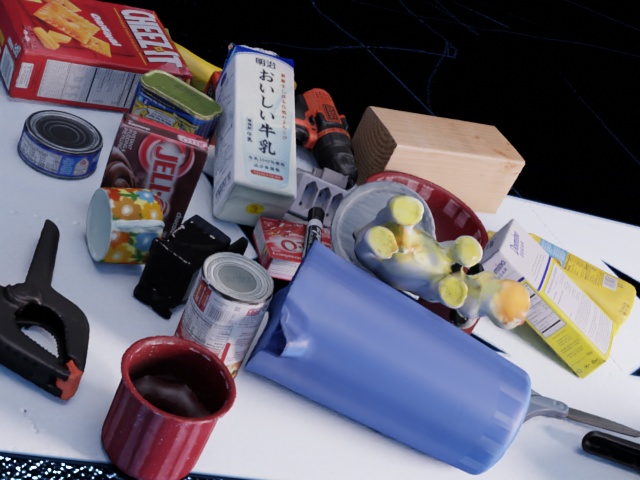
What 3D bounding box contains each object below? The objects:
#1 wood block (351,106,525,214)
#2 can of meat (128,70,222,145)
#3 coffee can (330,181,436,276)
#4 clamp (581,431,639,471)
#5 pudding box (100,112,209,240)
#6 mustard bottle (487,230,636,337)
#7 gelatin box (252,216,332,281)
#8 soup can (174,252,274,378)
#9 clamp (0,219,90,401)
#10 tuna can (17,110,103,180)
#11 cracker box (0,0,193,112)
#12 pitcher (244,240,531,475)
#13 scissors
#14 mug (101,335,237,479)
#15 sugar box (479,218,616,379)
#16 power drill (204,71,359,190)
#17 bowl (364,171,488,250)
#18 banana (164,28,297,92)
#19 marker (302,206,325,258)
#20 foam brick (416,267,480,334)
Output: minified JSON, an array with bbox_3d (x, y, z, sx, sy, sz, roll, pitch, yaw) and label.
[{"bbox_3d":[0.147,-0.102,1.382,0.205,0.091,0.090,4,37,-31],"label":"wood block"},{"bbox_3d":[-0.168,-0.131,1.203,0.102,0.084,0.057,31,31,8],"label":"can of meat"},{"bbox_3d":[0.069,-0.001,1.105,0.103,0.103,0.140,31,-1,9],"label":"coffee can"},{"bbox_3d":[0.345,0.228,1.081,0.171,0.039,0.120,-5,47,-44],"label":"clamp"},{"bbox_3d":[-0.170,-0.062,1.068,0.090,0.114,0.039,17,29,-14],"label":"pudding box"},{"bbox_3d":[0.285,0.041,1.297,0.191,0.058,0.096,29,30,6],"label":"mustard bottle"},{"bbox_3d":[-0.023,0.013,1.144,0.089,0.030,0.073,11,34,-22],"label":"gelatin box"},{"bbox_3d":[-0.088,0.070,0.941,0.068,0.102,0.068,18,32,-12],"label":"soup can"},{"bbox_3d":[-0.266,0.053,0.901,0.164,0.036,0.210,-3,41,-38],"label":"clamp"},{"bbox_3d":[-0.274,-0.102,1.132,0.086,0.034,0.086,18,31,-12],"label":"tuna can"},{"bbox_3d":[-0.279,-0.229,1.282,0.213,0.072,0.164,3,38,-33],"label":"cracker box"},{"bbox_3d":[0.065,0.108,0.979,0.243,0.145,0.149,29,63,-2],"label":"pitcher"},{"bbox_3d":[0.233,0.181,1.086,0.202,0.016,0.096,26,34,5],"label":"scissors"},{"bbox_3d":[-0.123,0.129,0.847,0.093,0.082,0.117,18,32,-14],"label":"mug"},{"bbox_3d":[0.257,0.065,1.208,0.176,0.048,0.093,44,31,-2],"label":"sugar box"},{"bbox_3d":[-0.049,-0.137,1.329,0.187,0.057,0.184,11,36,-26],"label":"power drill"},{"bbox_3d":[0.114,-0.012,1.257,0.162,0.055,0.162,18,32,-12],"label":"bowl"},{"bbox_3d":[-0.120,-0.213,1.388,0.197,0.037,0.069,20,69,-24],"label":"banana"},{"bbox_3d":[-0.007,0.001,1.123,0.020,0.020,0.121,20,33,-9],"label":"marker"},{"bbox_3d":[0.136,0.073,1.123,0.052,0.078,0.051,-8,46,-43],"label":"foam brick"}]
